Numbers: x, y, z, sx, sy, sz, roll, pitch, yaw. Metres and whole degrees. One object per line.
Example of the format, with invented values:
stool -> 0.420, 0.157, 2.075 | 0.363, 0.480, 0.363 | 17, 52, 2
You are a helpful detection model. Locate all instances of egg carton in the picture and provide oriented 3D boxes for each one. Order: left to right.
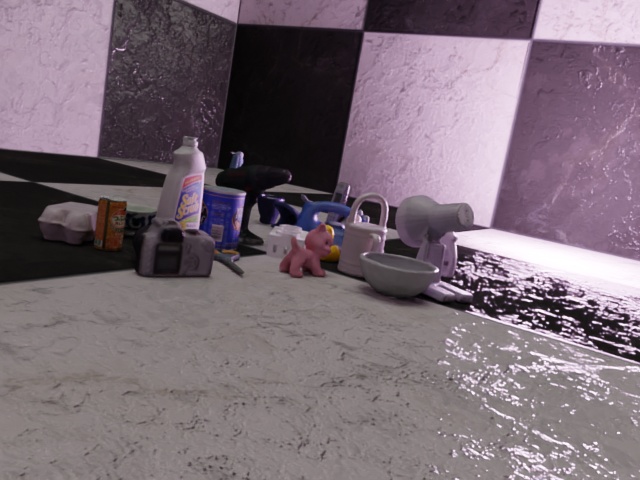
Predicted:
egg carton -> -0.512, -0.037, 1.205 | 0.107, 0.069, 0.150 | 10, 9, 1

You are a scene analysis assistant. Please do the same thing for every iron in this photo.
iron -> 0.049, -0.038, 1.587 | 0.258, 0.141, 0.118 | 10, 9, 1

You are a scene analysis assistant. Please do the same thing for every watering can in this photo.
watering can -> 0.101, -0.017, 1.349 | 0.101, 0.194, 0.172 | 2, 12, -40

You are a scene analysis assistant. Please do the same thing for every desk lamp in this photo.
desk lamp -> 0.260, 0.011, 1.281 | 0.118, 0.213, 0.202 | 3, 11, -35

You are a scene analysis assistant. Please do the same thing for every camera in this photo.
camera -> -0.288, 0.006, 1.087 | 0.144, 0.101, 0.136 | 3, 11, -37

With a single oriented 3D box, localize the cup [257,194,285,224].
cup -> -0.177, -0.102, 1.880 | 0.117, 0.095, 0.092 | 17, 12, 37

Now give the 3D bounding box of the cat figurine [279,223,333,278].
cat figurine -> -0.020, 0.017, 1.249 | 0.128, 0.118, 0.067 | 1, 13, -45

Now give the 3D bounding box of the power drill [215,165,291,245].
power drill -> -0.181, -0.097, 1.491 | 0.228, 0.208, 0.076 | 15, 11, 30

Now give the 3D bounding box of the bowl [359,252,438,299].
bowl -> 0.158, 0.079, 1.196 | 0.167, 0.075, 0.167 | 10, 9, -1

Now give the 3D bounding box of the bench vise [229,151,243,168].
bench vise -> -0.258, -0.159, 1.751 | 0.122, 0.220, 0.207 | 7, 10, -18

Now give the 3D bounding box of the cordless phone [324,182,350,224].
cordless phone -> 0.074, -0.077, 1.715 | 0.094, 0.185, 0.147 | 1, 13, -43

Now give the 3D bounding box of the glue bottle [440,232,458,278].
glue bottle -> 0.328, 0.008, 1.503 | 0.077, 0.173, 0.037 | 16, 11, 32

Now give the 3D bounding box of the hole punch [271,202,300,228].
hole punch -> -0.089, -0.069, 1.788 | 0.101, 0.091, 0.108 | 3, 12, -38

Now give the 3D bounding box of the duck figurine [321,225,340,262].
duck figurine -> 0.013, 0.005, 1.457 | 0.078, 0.086, 0.104 | 3, 12, -37
